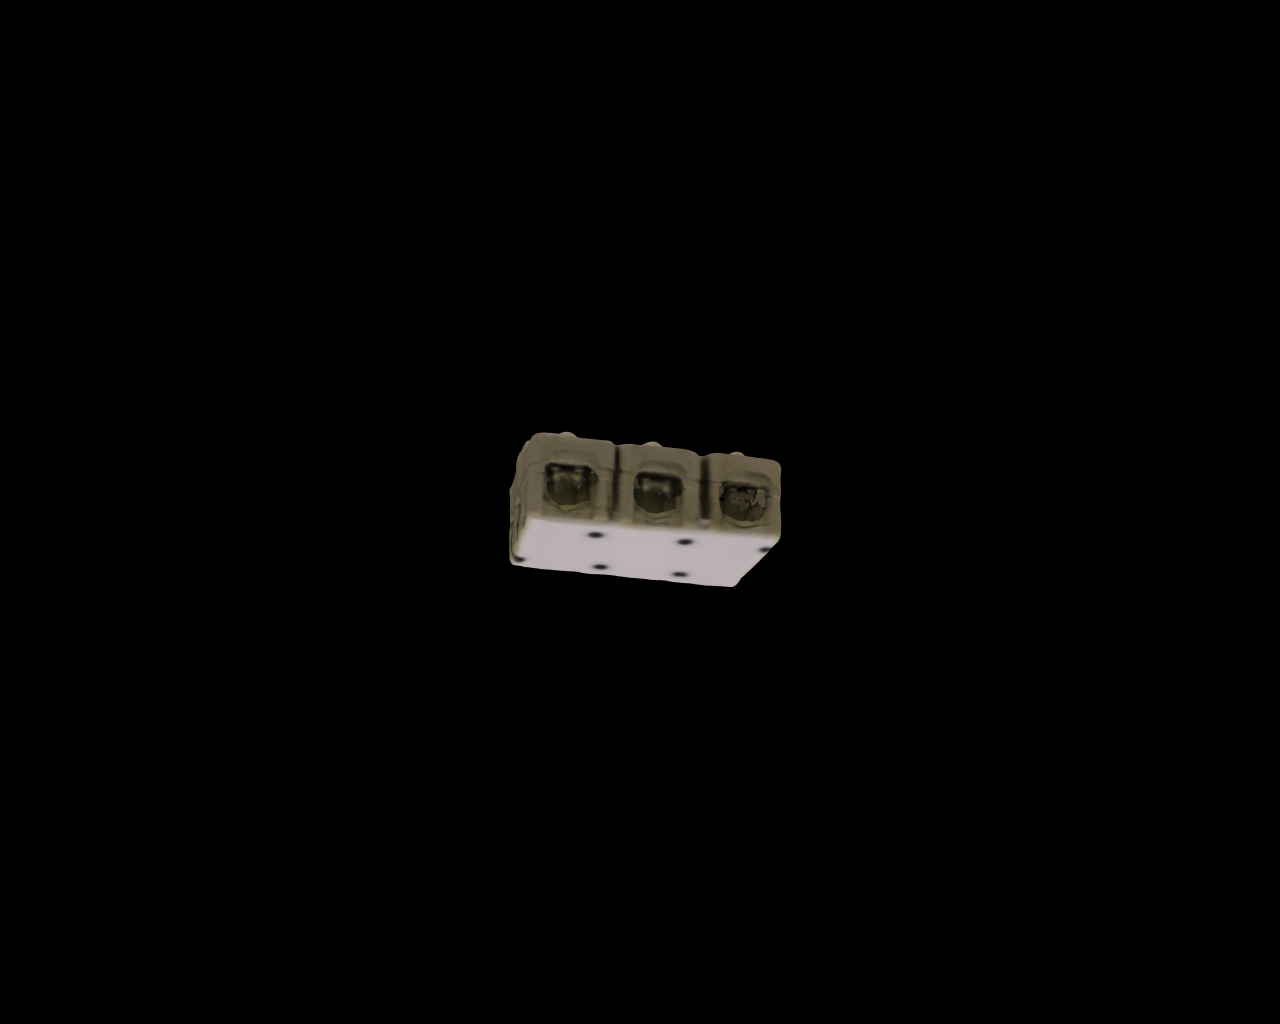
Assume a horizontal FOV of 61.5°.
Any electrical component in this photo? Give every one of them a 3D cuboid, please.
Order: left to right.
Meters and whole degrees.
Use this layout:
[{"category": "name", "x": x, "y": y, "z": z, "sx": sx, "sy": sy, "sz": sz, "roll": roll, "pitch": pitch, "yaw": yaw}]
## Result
[{"category": "electrical component", "x": 0.001, "y": -0.003, "z": 0.650, "sx": 0.150, "sy": 0.062, "sz": 0.089, "roll": 6, "pitch": -23, "yaw": -14}]
